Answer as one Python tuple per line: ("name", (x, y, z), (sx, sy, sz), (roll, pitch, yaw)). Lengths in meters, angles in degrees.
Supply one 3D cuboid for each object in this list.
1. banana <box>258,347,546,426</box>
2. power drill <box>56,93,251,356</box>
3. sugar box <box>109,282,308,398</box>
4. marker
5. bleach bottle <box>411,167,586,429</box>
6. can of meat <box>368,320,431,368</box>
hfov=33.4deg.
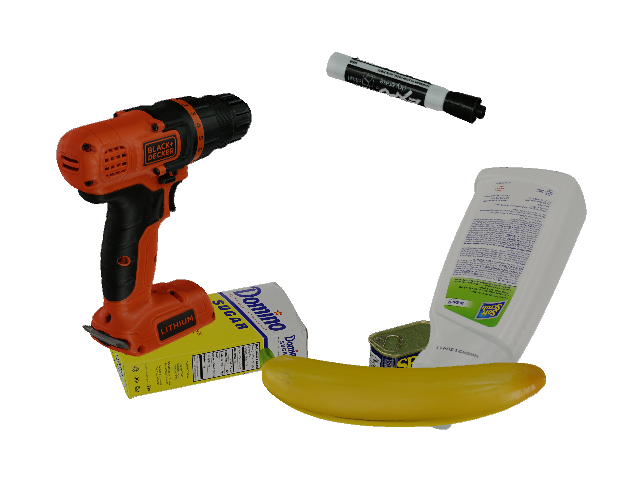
("banana", (0.042, 0.092, 0.688), (0.198, 0.037, 0.069), (4, 32, 17))
("power drill", (-0.122, -0.017, 0.836), (0.057, 0.188, 0.184), (17, 26, 36))
("sugar box", (-0.109, 0.092, 1.017), (0.176, 0.048, 0.093), (-13, 33, -17))
("marker", (0.061, -0.110, 0.767), (0.121, 0.020, 0.020), (21, 7, 20))
("bleach bottle", (0.133, 0.045, 0.871), (0.103, 0.068, 0.250), (5, 47, 35))
("can of meat", (0.108, 0.157, 1.336), (0.101, 0.084, 0.058), (-12, 29, -28))
